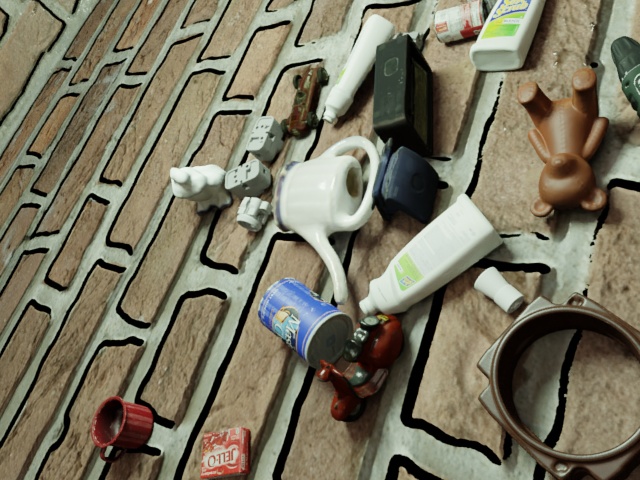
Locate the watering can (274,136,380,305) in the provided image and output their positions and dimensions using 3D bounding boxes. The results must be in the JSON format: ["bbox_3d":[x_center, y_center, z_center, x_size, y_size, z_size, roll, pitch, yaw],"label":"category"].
[{"bbox_3d":[0.003,-0.050,0.989,0.224,0.102,0.354,-1,62,35],"label":"watering can"}]

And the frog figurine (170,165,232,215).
[{"bbox_3d":[-0.290,-0.138,1.203,0.137,0.157,0.124,8,68,37],"label":"frog figurine"}]
